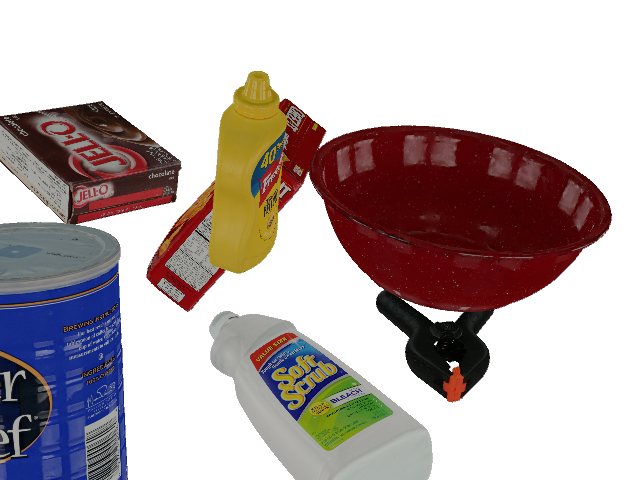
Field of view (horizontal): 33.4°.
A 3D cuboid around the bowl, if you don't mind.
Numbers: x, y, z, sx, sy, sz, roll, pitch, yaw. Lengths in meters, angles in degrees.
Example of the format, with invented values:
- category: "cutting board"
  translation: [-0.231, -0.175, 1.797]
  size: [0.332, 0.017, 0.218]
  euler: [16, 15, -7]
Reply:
- category: "bowl"
  translation: [0.071, -0.007, 0.579]
  size: [0.162, 0.055, 0.162]
  euler: [6, 27, -3]

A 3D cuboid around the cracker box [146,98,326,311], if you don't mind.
- category: "cracker box"
  translation: [-0.095, -0.043, 1.204]
  size: [0.072, 0.214, 0.164]
  euler: [38, 26, -10]

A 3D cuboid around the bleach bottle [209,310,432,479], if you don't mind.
- category: "bleach bottle"
  translation: [-0.023, 0.128, 0.870]
  size: [0.102, 0.068, 0.251]
  euler: [-23, 35, -27]

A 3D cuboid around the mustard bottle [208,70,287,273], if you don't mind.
- category: "mustard bottle"
  translation: [-0.065, -0.069, 0.991]
  size: [0.058, 0.192, 0.096]
  euler: [19, 38, 14]

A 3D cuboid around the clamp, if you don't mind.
- category: "clamp"
  translation: [0.129, 0.094, 1.032]
  size: [0.120, 0.039, 0.171]
  euler: [-7, 31, -7]

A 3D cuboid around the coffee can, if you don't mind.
- category: "coffee can"
  translation: [-0.152, 0.071, 0.547]
  size: [0.103, 0.140, 0.103]
  euler: [0, 16, 0]

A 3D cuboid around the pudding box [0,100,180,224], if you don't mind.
- category: "pudding box"
  translation: [-0.169, -0.058, 0.769]
  size: [0.089, 0.039, 0.114]
  euler: [-15, 37, -40]
